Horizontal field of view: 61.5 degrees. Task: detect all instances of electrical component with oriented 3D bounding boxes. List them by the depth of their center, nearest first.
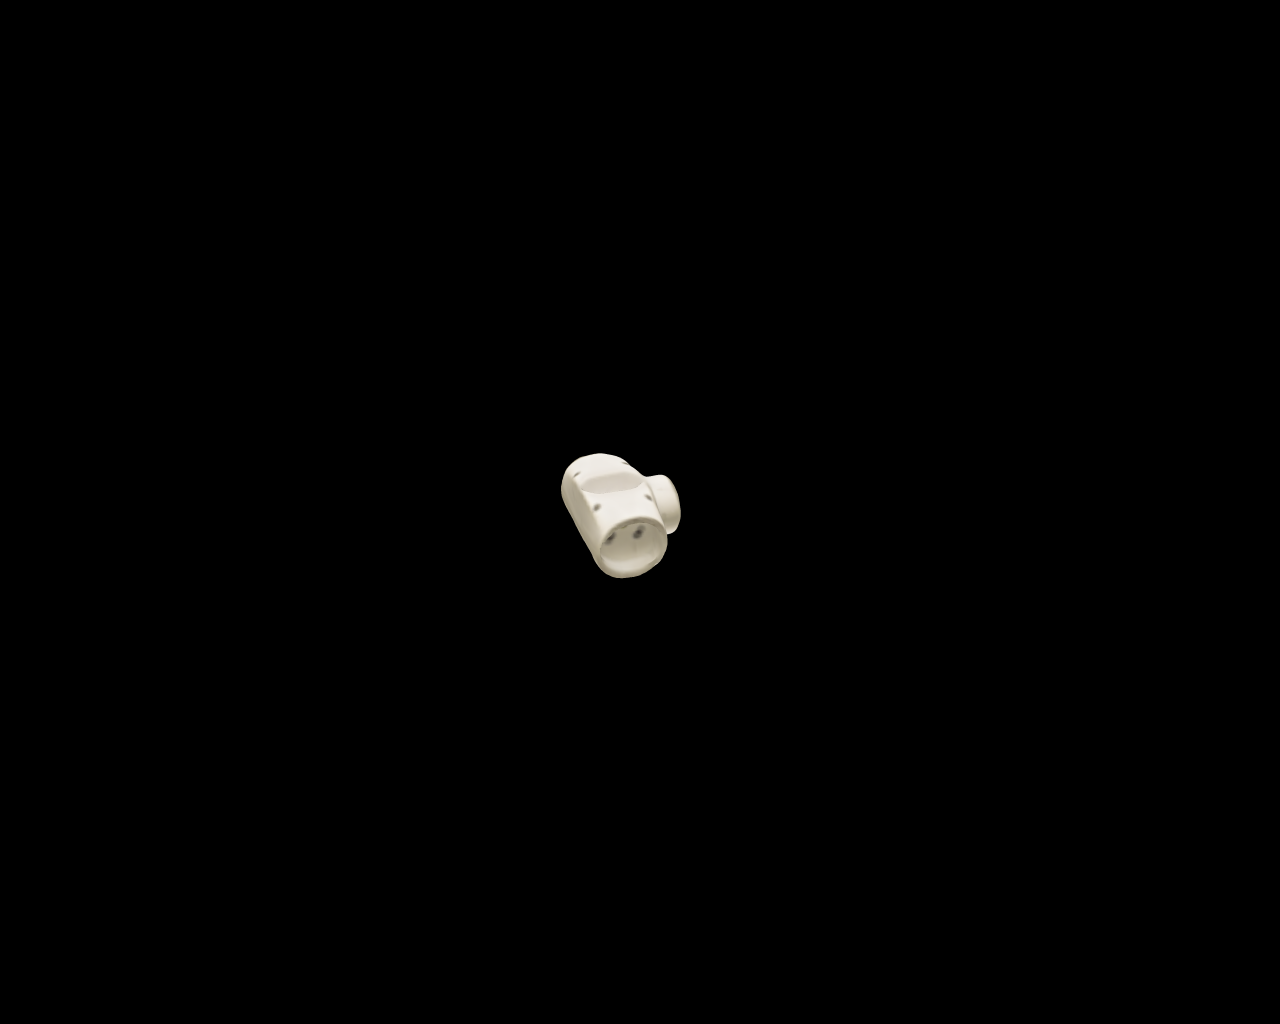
[{"bbox_3d":[0.001,-0.003,0.650,0.079,0.043,0.077,-10,35,-15],"label":"electrical component"}]
